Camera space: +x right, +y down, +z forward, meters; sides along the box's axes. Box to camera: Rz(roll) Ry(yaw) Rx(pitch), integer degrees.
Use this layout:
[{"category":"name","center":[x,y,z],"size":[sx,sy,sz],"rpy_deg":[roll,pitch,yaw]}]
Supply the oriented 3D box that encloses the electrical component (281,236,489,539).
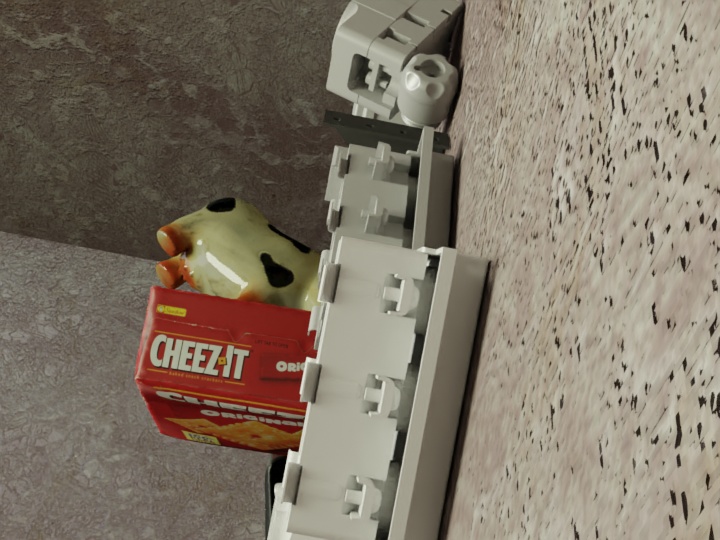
[{"category":"electrical component","center":[0.008,0.050,0.441],"size":[0.079,0.063,0.121],"rpy_deg":[149,132,-86]}]

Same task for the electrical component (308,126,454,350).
[{"category":"electrical component","center":[0.012,-0.010,0.571],"size":[0.078,0.063,0.121],"rpy_deg":[104,175,-48]}]

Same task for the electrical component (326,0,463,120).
[{"category":"electrical component","center":[0.019,-0.148,0.702],"size":[0.089,0.056,0.050],"rpy_deg":[-49,-19,-42]}]

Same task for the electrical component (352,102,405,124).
[{"category":"electrical component","center":[0.030,-0.154,0.817],"size":[0.108,0.056,0.108],"rpy_deg":[-87,8,-69]}]

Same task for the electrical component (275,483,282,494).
[{"category":"electrical component","center":[-0.028,0.150,0.743],"size":[0.035,0.061,0.035],"rpy_deg":[-8,-90,-80]}]

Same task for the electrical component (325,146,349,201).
[{"category":"electrical component","center":[-0.001,-0.095,1.122],"size":[0.081,0.064,0.042],"rpy_deg":[-84,7,-55]}]

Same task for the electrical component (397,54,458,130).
[{"category":"electrical component","center":[0.040,-0.102,0.665],"size":[0.061,0.035,0.035],"rpy_deg":[102,177,-54]}]

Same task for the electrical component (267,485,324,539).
[{"category":"electrical component","center":[-0.021,0.159,0.599],"size":[0.150,0.062,0.089],"rpy_deg":[134,147,-85]}]
